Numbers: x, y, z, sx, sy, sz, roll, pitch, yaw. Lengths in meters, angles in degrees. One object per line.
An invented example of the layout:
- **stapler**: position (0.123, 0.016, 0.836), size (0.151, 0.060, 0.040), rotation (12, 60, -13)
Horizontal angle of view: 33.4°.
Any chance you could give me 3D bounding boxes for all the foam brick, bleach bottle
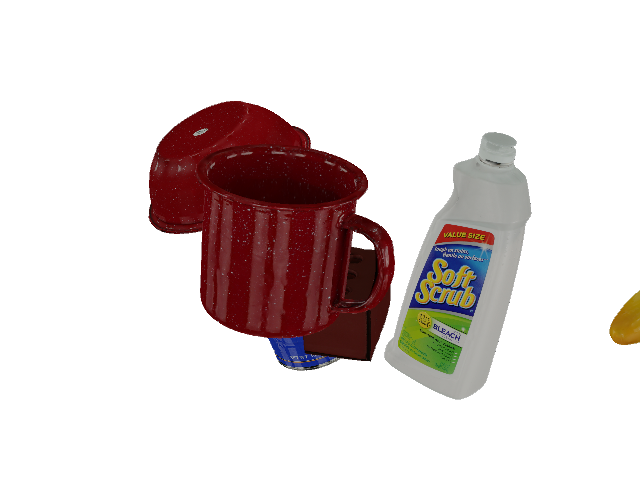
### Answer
- **foam brick**: position (0.021, 0.046, 0.801), size (0.053, 0.051, 0.078), rotation (5, 32, 13)
- **bleach bottle**: position (0.129, 0.018, 0.971), size (0.103, 0.251, 0.067), rotation (28, 35, 30)

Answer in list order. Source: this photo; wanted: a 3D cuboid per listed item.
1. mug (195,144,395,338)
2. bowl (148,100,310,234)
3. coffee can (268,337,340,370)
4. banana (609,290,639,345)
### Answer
- **mug**: position (-0.013, 0.004, 0.582), size (0.117, 0.081, 0.093), rotation (17, 26, 23)
- **bowl**: position (-0.093, -0.076, 0.945), size (0.162, 0.055, 0.162), rotation (-21, 30, 13)
- **coffee can**: position (-0.024, 0.049, 1.111), size (0.103, 0.140, 0.103), rotation (-17, 29, 10)
- **banana**: position (0.294, 0.039, 0.742), size (0.198, 0.037, 0.069), rotation (-3, 33, 1)
